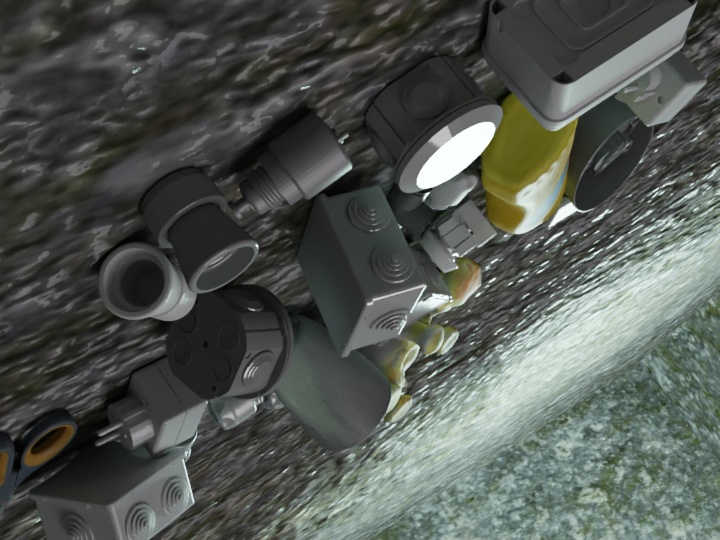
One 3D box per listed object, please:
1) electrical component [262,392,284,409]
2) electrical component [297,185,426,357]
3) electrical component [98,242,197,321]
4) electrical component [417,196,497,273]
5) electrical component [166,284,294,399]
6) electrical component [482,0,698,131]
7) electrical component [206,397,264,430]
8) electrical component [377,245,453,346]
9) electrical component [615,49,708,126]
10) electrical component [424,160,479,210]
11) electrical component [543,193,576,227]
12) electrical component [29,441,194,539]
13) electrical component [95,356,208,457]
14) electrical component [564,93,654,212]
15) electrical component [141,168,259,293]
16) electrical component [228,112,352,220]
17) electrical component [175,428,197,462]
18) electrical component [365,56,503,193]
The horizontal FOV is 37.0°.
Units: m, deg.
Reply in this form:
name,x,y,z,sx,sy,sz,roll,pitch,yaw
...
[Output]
name,x,y,z,sx,sy,sz,roll,pitch,yaw
electrical component,-0.064,0.095,0.966,0.062,0.043,0.043,-29,161,-28
electrical component,0.000,0.000,0.750,0.048,0.099,0.099,-15,156,-21
electrical component,-0.122,0.010,0.635,0.044,0.044,0.065,-37,168,2
electrical component,0.081,-0.030,0.909,0.055,0.048,0.066,-37,-176,7
electrical component,-0.089,0.050,0.738,0.080,0.080,0.051,-45,156,26
electrical component,0.140,-0.149,0.665,0.113,0.078,0.057,-33,160,-11
electrical component,-0.101,0.104,0.917,0.062,0.043,0.043,-33,163,-20
electrical component,0.019,0.022,0.918,0.096,0.061,0.062,-34,165,17
electrical component,0.217,-0.150,0.830,0.077,0.065,0.047,-18,155,-47
electrical component,0.062,-0.062,0.815,0.035,0.035,0.061,-20,159,-43
electrical component,0.193,-0.075,1.013,0.083,0.047,0.075,-30,162,-21
electrical component,-0.188,0.175,0.827,0.100,0.048,0.100,-1,-162,32
electrical component,-0.163,0.109,0.803,0.077,0.047,0.065,-26,160,-31
electrical component,0.208,-0.106,0.932,0.099,0.064,0.099,-33,163,-12
electrical component,-0.088,-0.022,0.589,0.045,0.055,0.045,-33,163,-12
electrical component,-0.041,-0.057,0.616,0.078,0.040,0.040,-36,163,0
electrical component,-0.154,0.128,0.880,0.048,0.048,0.062,-18,148,-47
electrical component,0.046,-0.090,0.678,0.080,0.051,0.080,-33,163,-12
